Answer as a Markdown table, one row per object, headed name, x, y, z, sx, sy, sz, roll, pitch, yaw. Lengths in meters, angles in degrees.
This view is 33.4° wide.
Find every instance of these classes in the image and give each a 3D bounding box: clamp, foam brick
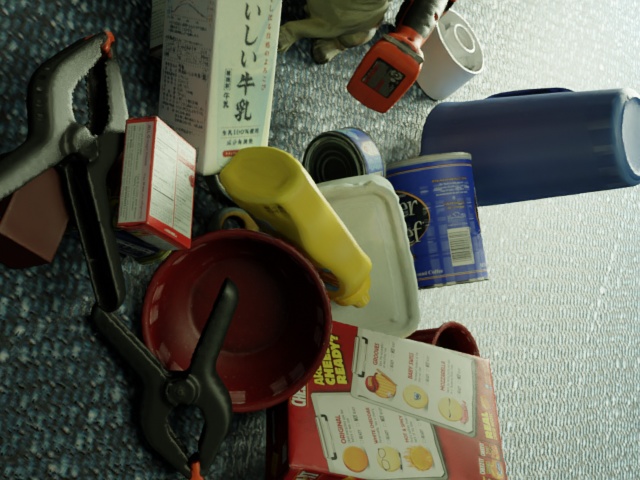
| name | x | y | z | sx | sy | sz | roll | pitch | yaw |
| --- | --- | --- | --- | --- | --- | --- | --- | --- | --- |
| clamp | -0.107 | 0.113 | 0.882 | 0.039 | 0.120 | 0.171 | -94 | 166 | -77 |
| clamp | -0.181 | -0.059 | 0.795 | 0.164 | 0.036 | 0.210 | 47 | 45 | -44 |
| foam brick | -0.224 | -0.024 | 0.808 | 0.053 | 0.051 | 0.078 | 39 | 55 | -38 |

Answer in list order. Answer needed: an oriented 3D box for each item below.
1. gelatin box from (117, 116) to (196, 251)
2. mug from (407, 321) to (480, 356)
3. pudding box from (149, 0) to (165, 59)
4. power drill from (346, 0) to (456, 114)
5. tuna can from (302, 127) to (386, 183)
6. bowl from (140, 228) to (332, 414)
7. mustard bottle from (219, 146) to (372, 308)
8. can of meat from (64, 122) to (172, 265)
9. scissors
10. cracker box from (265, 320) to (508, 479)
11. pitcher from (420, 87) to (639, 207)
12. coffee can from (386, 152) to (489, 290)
| name | x | y | z | sx | sy | sz | roll | pitch | yaw |
| --- | --- | --- | --- | --- | --- | --- | --- | --- | --- |
| gelatin box | -0.127 | -0.043 | 0.833 | 0.073 | 0.030 | 0.089 | 39 | 50 | -66 |
| mug | 0.121 | 0.140 | 1.143 | 0.117 | 0.082 | 0.093 | 28 | 61 | -42 |
| pudding box | -0.104 | -0.202 | 0.997 | 0.113 | 0.039 | 0.090 | 15 | 71 | -48 |
| power drill | 0.098 | -0.229 | 1.154 | 0.057 | 0.185 | 0.187 | 31 | 63 | -4 |
| tuna can | 0.023 | -0.070 | 1.076 | 0.033 | 0.086 | 0.086 | -16 | 94 | -48 |
| bowl | -0.071 | 0.065 | 0.920 | 0.055 | 0.162 | 0.162 | -96 | 165 | -78 |
| mustard bottle | -0.006 | 0.001 | 0.938 | 0.058 | 0.096 | 0.191 | -51 | 132 | -15 |
| can of meat | -0.164 | -0.041 | 0.879 | 0.083 | 0.058 | 0.102 | 23 | 65 | -41 |
| scissors | -0.041 | -0.011 | 1.043 | 0.201 | 0.016 | 0.096 | 33 | 60 | -41 |
| cracker box | 0.059 | 0.169 | 0.979 | 0.213 | 0.072 | 0.164 | 14 | 46 | -17 |
| pitcher | 0.251 | -0.114 | 1.225 | 0.144 | 0.243 | 0.149 | 2 | 86 | -52 |
| coffee can | 0.124 | -0.018 | 1.167 | 0.102 | 0.103 | 0.140 | -5 | 85 | -49 |
